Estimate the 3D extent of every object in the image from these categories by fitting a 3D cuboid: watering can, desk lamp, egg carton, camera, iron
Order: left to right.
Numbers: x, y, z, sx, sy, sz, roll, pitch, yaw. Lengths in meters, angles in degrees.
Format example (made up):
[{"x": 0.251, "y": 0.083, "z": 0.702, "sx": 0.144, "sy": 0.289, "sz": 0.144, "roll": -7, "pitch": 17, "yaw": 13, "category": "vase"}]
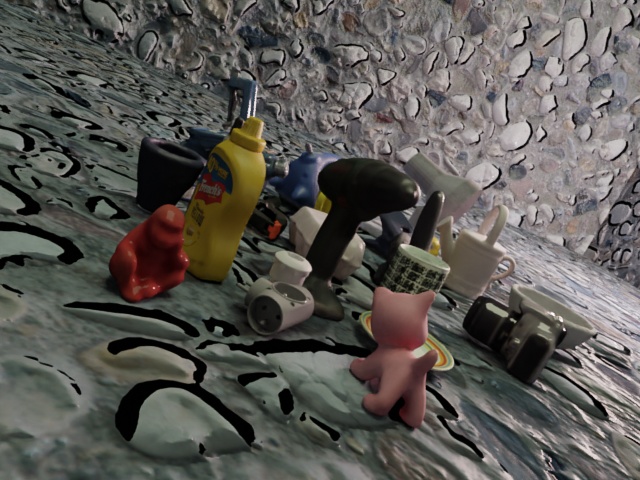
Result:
[{"x": 0.008, "y": 0.003, "z": 0.923, "sx": 0.107, "sy": 0.069, "sz": 0.150, "roll": 19, "pitch": 16, "yaw": -24, "category": "egg carton"}, {"x": 0.020, "y": -0.123, "z": 1.249, "sx": 0.118, "sy": 0.141, "sz": 0.259, "roll": 36, "pitch": 18, "yaw": 37, "category": "iron"}, {"x": 0.228, "y": -0.074, "z": 1.281, "sx": 0.202, "sy": 0.213, "sz": 0.118, "roll": 31, "pitch": 15, "yaw": 21, "category": "desk lamp"}, {"x": 0.318, "y": 0.013, "z": 1.163, "sx": 0.173, "sy": 0.194, "sz": 0.100, "roll": 20, "pitch": 15, "yaw": -21, "category": "watering can"}, {"x": 0.302, "y": 0.135, "z": 0.890, "sx": 0.136, "sy": 0.101, "sz": 0.144, "roll": 31, "pitch": 15, "yaw": 22, "category": "camera"}]

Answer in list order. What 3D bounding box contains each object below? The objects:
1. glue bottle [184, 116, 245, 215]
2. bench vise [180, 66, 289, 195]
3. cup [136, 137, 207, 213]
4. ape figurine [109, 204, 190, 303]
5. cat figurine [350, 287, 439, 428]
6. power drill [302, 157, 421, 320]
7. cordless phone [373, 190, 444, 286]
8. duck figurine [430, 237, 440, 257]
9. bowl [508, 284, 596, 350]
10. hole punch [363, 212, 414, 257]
[{"x": -0.140, "y": -0.087, "z": 0.781, "sx": 0.037, "sy": 0.173, "sz": 0.078, "roll": 17, "pitch": 16, "yaw": -28, "category": "glue bottle"}, {"x": -0.144, "y": -0.199, "z": 1.081, "sx": 0.208, "sy": 0.220, "sz": 0.121, "roll": 23, "pitch": 14, "yaw": -10, "category": "bench vise"}, {"x": -0.208, "y": -0.083, "z": 0.810, "sx": 0.118, "sy": 0.095, "sz": 0.091, "roll": 13, "pitch": 19, "yaw": -40, "category": "cup"}, {"x": -0.163, "y": 0.008, "z": 0.567, "sx": 0.078, "sy": 0.092, "sz": 0.076, "roll": 17, "pitch": 16, "yaw": -30, "category": "ape figurine"}, {"x": 0.085, "y": 0.105, "z": 0.588, "sx": 0.067, "sy": 0.118, "sz": 0.127, "roll": 20, "pitch": 15, "yaw": -19, "category": "cat figurine"}, {"x": 0.033, "y": -0.011, "z": 0.730, "sx": 0.076, "sy": 0.208, "sz": 0.229, "roll": 19, "pitch": 15, "yaw": -23, "category": "power drill"}, {"x": 0.172, "y": 0.001, "z": 0.973, "sx": 0.094, "sy": 0.185, "sz": 0.148, "roll": 26, "pitch": 14, "yaw": 3, "category": "cordless phone"}, {"x": 0.206, "y": 0.033, "z": 1.122, "sx": 0.105, "sy": 0.086, "sz": 0.077, "roll": 10, "pitch": 21, "yaw": -47, "category": "duck figurine"}, {"x": 0.418, "y": 0.154, "z": 1.071, "sx": 0.167, "sy": 0.075, "sz": 0.167, "roll": 24, "pitch": 14, "yaw": -6, "category": "bowl"}, {"x": 0.163, "y": -0.008, "z": 1.181, "sx": 0.100, "sy": 0.091, "sz": 0.109, "roll": 34, "pitch": 17, "yaw": 31, "category": "hole punch"}]
